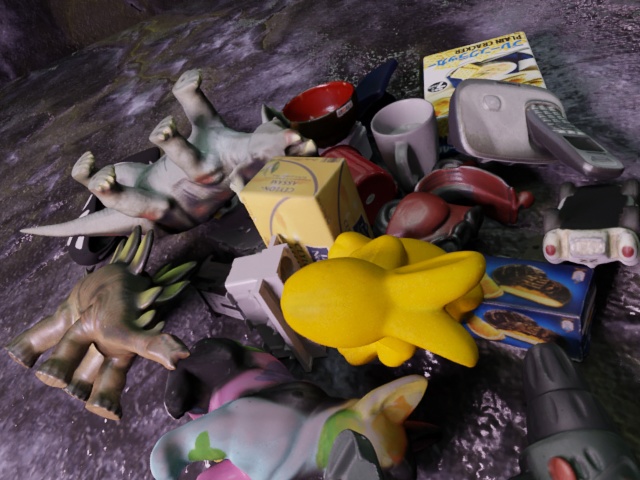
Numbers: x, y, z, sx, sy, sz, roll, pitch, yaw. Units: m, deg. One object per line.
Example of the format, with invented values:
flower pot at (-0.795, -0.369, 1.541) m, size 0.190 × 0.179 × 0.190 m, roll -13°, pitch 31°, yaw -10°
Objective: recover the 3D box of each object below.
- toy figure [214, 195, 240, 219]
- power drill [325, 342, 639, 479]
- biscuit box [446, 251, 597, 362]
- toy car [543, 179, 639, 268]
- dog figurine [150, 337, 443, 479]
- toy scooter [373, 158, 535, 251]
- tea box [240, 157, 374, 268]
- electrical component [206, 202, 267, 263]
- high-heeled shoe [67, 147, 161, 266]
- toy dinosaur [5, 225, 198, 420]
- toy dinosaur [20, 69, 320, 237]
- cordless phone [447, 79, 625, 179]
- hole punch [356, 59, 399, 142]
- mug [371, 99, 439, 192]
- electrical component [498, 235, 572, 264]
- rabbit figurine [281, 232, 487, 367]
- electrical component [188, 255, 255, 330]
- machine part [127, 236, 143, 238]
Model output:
toy figure at (-0.100, -0.097, 0.823) m, size 0.180 × 0.082 × 0.089 m, roll -41°, pitch 20°, yaw -9°
power drill at (0.110, 0.160, 0.338) m, size 0.207 × 0.086 × 0.232 m, roll 8°, pitch 42°, yaw -18°
biscuit box at (0.147, 0.053, 0.512) m, size 0.203 × 0.059 × 0.063 m, roll 6°, pitch 46°, yaw 35°
toy car at (0.253, -0.017, 0.492) m, size 0.074 × 0.056 × 0.202 m, roll 0°, pitch 17°, yaw 30°
dog figurine at (-0.014, 0.147, 0.454) m, size 0.219 × 0.108 × 0.192 m, roll -14°, pitch 35°, yaw 6°
toy scooter at (0.156, -0.032, 0.605) m, size 0.135 × 0.075 × 0.184 m, roll 18°, pitch 49°, yaw 41°
tea box at (-0.001, -0.002, 0.572) m, size 0.098 × 0.169 × 0.068 m, roll 6°, pitch 45°, yaw 36°
electrical component at (-0.081, -0.010, 0.723) m, size 0.134 × 0.058 × 0.115 m, roll 21°, pitch 53°, yaw 43°
high-heeled shoe at (-0.332, -0.067, 0.893) m, size 0.145 × 0.086 × 0.248 m, roll 1°, pitch 58°, yaw 60°
toy dinosaur at (-0.248, 0.082, 0.628) m, size 0.472 × 0.105 × 0.198 m, roll 0°, pitch 47°, yaw 52°
toy dinosaur at (-0.177, -0.070, 0.689) m, size 0.405 × 0.192 × 0.131 m, roll -26°, pitch 42°, yaw 24°
cordless phone at (0.233, -0.111, 0.604) m, size 0.147 × 0.088 × 0.184 m, roll 3°, pitch 31°, yaw -13°
hole punch at (0.083, -0.220, 0.867) m, size 0.116 × 0.092 × 0.142 m, roll -6°, pitch 44°, yaw 29°
mug at (0.119, -0.109, 0.690) m, size 0.081 × 0.107 × 0.110 m, roll -13°, pitch 42°, yaw 18°
electrical component at (0.227, 0.021, 0.539) m, size 0.094 × 0.021 × 0.063 m, roll 13°, pitch 50°, yaw 41°
rabbit figurine at (0.049, 0.054, 0.427) m, size 0.163 × 0.173 × 0.121 m, roll 6°, pitch 89°, yaw 39°
electrical component at (-0.086, 0.063, 0.623) m, size 0.119 × 0.074 × 0.048 m, roll 11°, pitch 48°, yaw 35°
machine part at (-0.243, -0.073, 0.838) m, size 0.179 × 0.056 × 0.179 m, roll -42°, pitch 21°, yaw 20°
